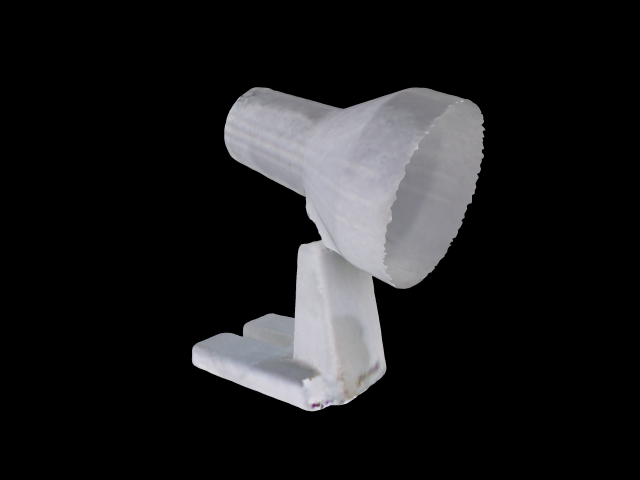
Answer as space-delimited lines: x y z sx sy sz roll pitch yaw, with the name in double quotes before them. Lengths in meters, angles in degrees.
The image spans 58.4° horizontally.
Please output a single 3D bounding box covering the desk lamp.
"desk lamp" 0.004 0.001 0.400 0.202 0.213 0.118 8 14 35
